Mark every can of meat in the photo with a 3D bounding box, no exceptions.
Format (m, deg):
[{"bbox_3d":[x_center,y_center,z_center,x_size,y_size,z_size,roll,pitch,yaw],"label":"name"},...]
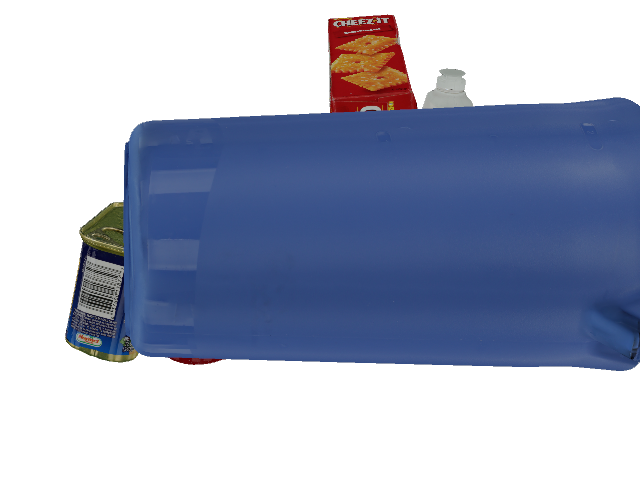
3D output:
[{"bbox_3d":[-0.139,0.028,0.754,0.057,0.084,0.102,15,17,1],"label":"can of meat"}]

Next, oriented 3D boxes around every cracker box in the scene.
[{"bbox_3d":[0.046,-0.088,0.932,0.072,0.164,0.213,-4,28,3],"label":"cracker box"}]

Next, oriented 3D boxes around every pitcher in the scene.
[{"bbox_3d":[0.030,-0.008,0.513,0.242,0.145,0.149,0,-8,-9],"label":"pitcher"}]

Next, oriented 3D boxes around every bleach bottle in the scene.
[{"bbox_3d":[0.135,-0.064,1.192,0.068,0.251,0.102,-1,24,-12],"label":"bleach bottle"}]

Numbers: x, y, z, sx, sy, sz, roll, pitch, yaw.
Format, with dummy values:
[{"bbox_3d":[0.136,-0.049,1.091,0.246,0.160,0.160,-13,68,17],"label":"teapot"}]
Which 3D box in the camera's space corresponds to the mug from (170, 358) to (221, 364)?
[{"bbox_3d":[-0.104,0.063,0.954,0.093,0.081,0.117,-18,35,-27],"label":"mug"}]
